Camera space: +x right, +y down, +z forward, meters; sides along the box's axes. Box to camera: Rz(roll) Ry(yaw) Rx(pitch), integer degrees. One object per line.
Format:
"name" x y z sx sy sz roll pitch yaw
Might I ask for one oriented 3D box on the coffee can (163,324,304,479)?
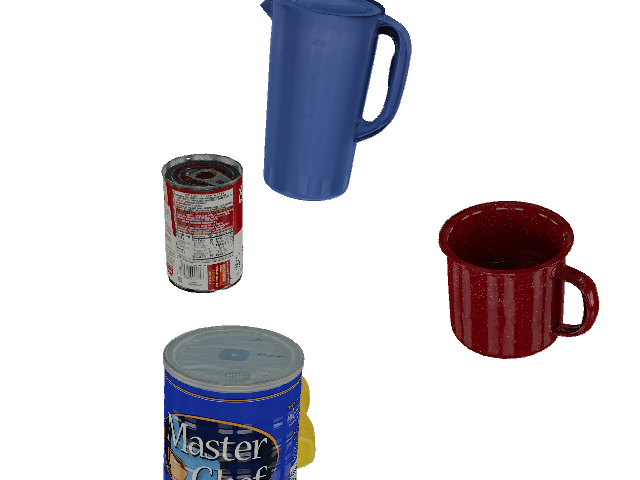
"coffee can" -0.066 0.147 0.796 0.103 0.140 0.103 3 18 -1

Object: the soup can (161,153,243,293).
"soup can" -0.100 -0.014 0.913 0.068 0.102 0.068 1 28 -1

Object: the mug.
"mug" 0.142 0.033 0.756 0.117 0.081 0.093 18 40 33

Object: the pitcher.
"pitcher" 0.006 -0.173 1.285 0.144 0.243 0.149 -6 28 -27

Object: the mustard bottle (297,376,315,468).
"mustard bottle" -0.060 0.192 1.254 0.096 0.058 0.191 -4 27 -3
